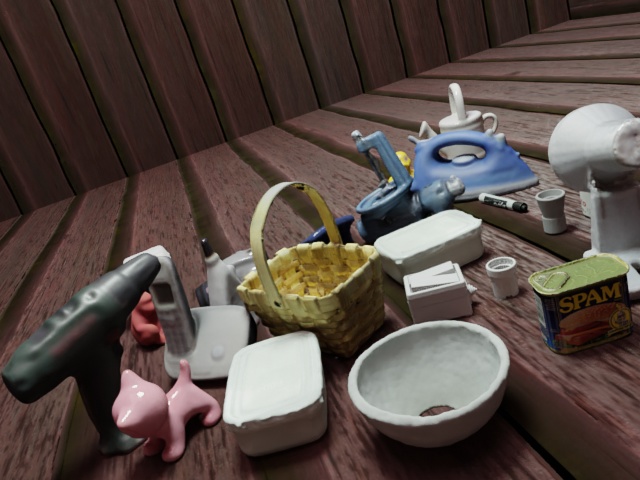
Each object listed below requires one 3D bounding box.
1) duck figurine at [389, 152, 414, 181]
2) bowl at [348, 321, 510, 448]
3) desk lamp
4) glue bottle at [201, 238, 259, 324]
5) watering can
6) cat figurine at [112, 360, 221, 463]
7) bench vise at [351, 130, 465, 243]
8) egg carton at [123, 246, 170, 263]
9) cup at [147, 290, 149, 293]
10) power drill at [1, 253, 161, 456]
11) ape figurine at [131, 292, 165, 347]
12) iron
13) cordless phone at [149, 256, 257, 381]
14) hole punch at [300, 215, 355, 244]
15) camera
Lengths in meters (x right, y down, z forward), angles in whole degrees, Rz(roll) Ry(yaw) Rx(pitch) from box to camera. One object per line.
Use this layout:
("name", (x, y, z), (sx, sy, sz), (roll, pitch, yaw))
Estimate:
("duck figurine", (0.192, -0.167, 1.349), (0.077, 0.086, 0.104), (-17, 21, 3))
("bowl", (0.117, 0.159, 0.595), (0.167, 0.075, 0.167), (-16, 21, 6))
("desk lamp", (0.387, -0.064, 0.739), (0.118, 0.214, 0.203), (-15, 21, 9))
("glue bottle", (-0.149, 0.074, 0.891), (0.037, 0.173, 0.078), (-7, 23, 27))
("watering can", (0.322, -0.265, 1.336), (0.173, 0.194, 0.100), (-22, 21, -10))
("cat figurine", (-0.194, 0.199, 0.690), (0.067, 0.118, 0.128), (-2, 26, 37))
("bench vise", (0.149, -0.108, 1.041), (0.207, 0.220, 0.121), (-14, 21, 10))
("egg carton", (-0.369, 0.068, 1.240), (0.107, 0.069, 0.150), (-24, 21, -14))
("cup", (-0.325, 0.105, 1.071), (0.092, 0.095, 0.117), (-31, 24, -32))
("power drill", (-0.267, 0.154, 0.734), (0.075, 0.209, 0.230), (2, 28, 42))
("ape figurine", (-0.294, 0.131, 0.982), (0.076, 0.092, 0.078), (-8, 23, 26))
("iron", (0.302, -0.164, 1.168), (0.257, 0.142, 0.119), (-5, 24, 31))
("cordless phone", (-0.173, 0.106, 0.812), (0.147, 0.185, 0.094), (-9, 23, 23))
("hole punch", (0.010, 0.004, 1.057), (0.109, 0.091, 0.100), (-29, 23, -26))
("camera", (-0.147, 0.073, 0.997), (0.137, 0.101, 0.143), (-21, 21, -8))
